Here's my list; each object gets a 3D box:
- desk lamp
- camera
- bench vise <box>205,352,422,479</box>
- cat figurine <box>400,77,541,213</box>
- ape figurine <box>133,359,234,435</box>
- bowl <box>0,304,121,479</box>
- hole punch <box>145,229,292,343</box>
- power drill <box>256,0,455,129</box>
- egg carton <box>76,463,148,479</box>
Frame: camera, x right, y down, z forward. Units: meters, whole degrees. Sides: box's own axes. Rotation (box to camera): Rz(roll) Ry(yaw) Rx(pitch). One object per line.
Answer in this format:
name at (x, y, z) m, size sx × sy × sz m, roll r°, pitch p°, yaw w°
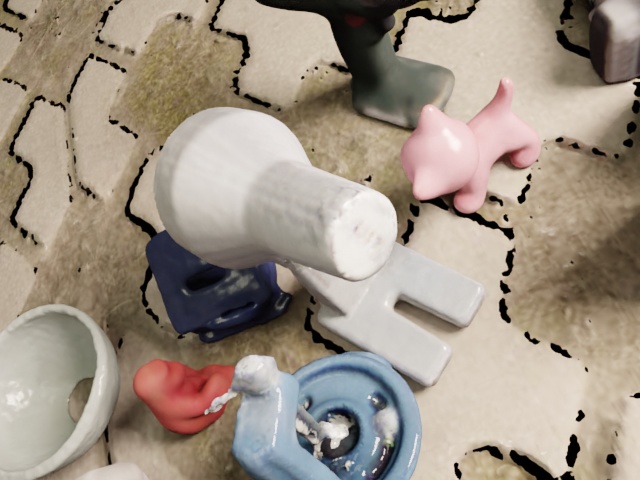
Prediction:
desk lamp at (0.004, 0.002, 0.436) m, size 0.202 × 0.214 × 0.118 m, roll 26°, pitch 80°, yaw 30°
camera at (0.281, -0.232, 0.484) m, size 0.143 × 0.101 × 0.136 m, roll -25°, pitch 60°, yaw 12°
bench vise at (0.014, 0.157, 0.360) m, size 0.121 × 0.220 × 0.207 m, roll -25°, pitch 60°, yaw 12°
cat figurine at (0.118, -0.080, 0.478) m, size 0.128 × 0.118 × 0.067 m, roll -44°, pitch 58°, yaw 1°
ape figurine at (-0.127, 0.131, 0.508) m, size 0.077 × 0.092 × 0.076 m, roll 28°, pitch 81°, yaw 31°
bowl at (-0.258, 0.152, 0.566) m, size 0.167 × 0.075 × 0.167 m, roll -9°, pitch 65°, yaw 20°
hole punch at (-0.096, 0.034, 0.538) m, size 0.108 × 0.091 × 0.101 m, roll -23°, pitch 61°, yaw 13°
power drill at (0.051, -0.189, 0.502) m, size 0.228 × 0.209 × 0.076 m, roll 24°, pitch 79°, yaw 30°
egg carton at (-0.206, 0.267, 0.496) m, size 0.150 × 0.070 × 0.107 m, roll -34°, pitch 59°, yaw 6°
